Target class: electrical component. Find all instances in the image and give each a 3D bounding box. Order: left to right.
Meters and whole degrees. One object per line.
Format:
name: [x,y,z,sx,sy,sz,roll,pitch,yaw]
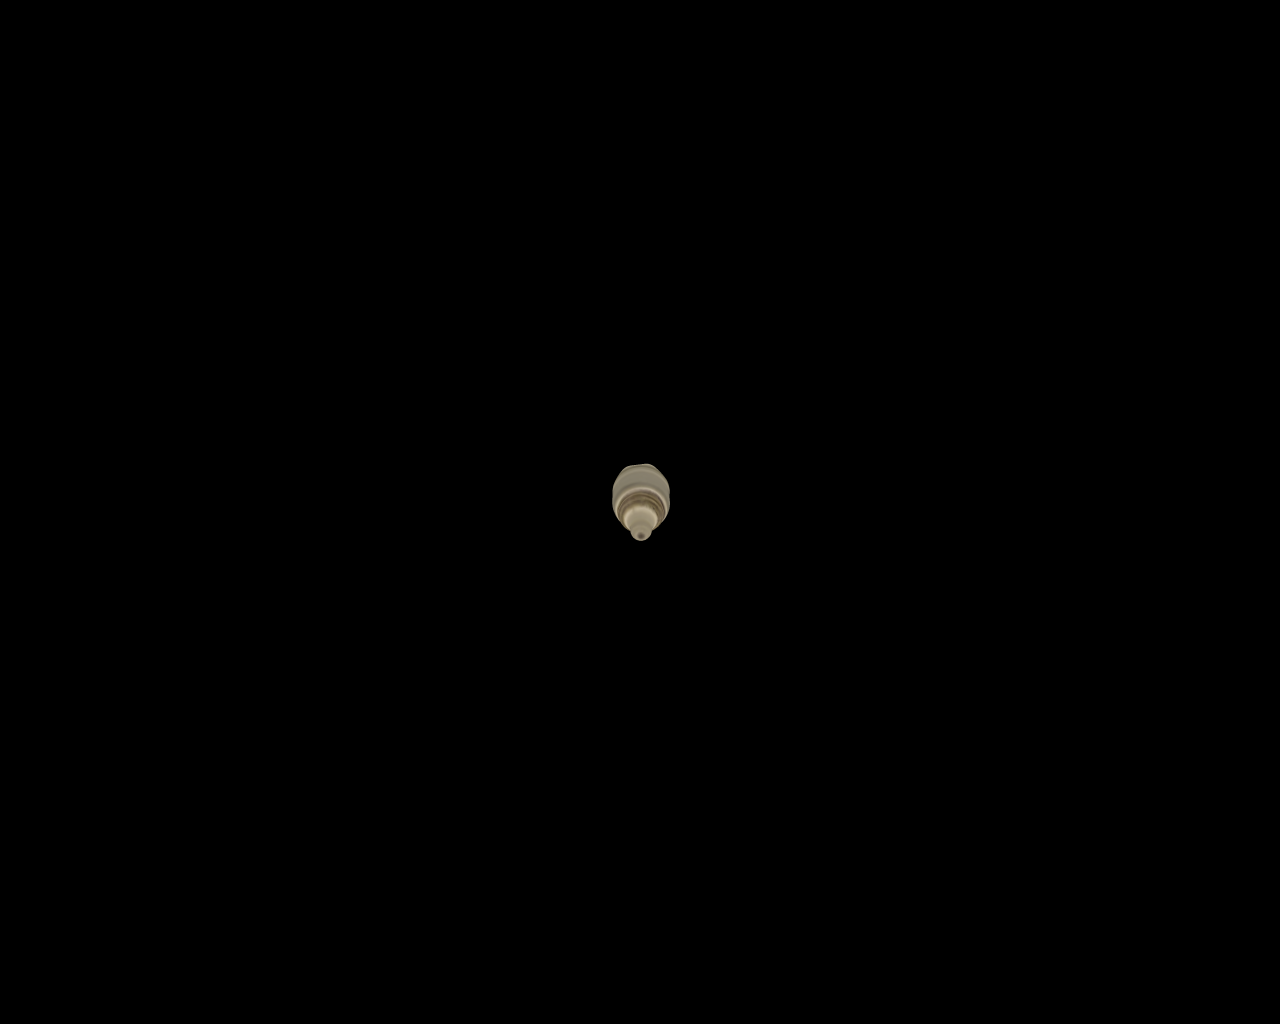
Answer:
electrical component: [0.001,-0.003,0.650,0.035,0.035,0.061,0,34,0]
